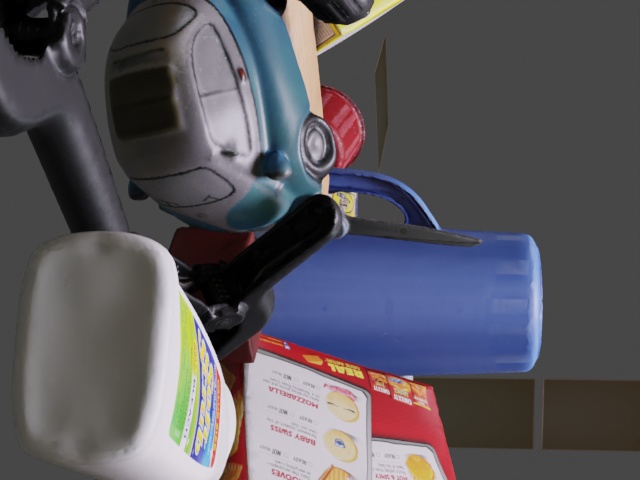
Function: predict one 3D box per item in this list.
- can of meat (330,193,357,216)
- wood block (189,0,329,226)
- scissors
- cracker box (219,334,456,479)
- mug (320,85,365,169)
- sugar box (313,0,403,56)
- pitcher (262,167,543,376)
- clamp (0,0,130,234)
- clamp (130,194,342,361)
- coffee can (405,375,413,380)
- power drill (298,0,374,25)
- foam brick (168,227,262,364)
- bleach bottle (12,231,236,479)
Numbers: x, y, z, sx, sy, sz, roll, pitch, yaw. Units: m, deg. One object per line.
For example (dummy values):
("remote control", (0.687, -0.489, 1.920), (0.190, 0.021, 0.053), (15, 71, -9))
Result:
("can of meat", (-0.014, -0.020, 0.944), (0.058, 0.102, 0.084), (-38, -139, 46))
("wood block", (-0.049, -0.098, 0.705), (0.090, 0.091, 0.206), (-81, 168, -50))
("scissors", (-0.005, 0.001, 0.705), (0.016, 0.201, 0.096), (-76, -173, -52))
("cracker box", (0.008, 0.171, 0.697), (0.072, 0.164, 0.213), (-56, -154, 32))
("mug", (-0.012, -0.104, 1.008), (0.081, 0.093, 0.117), (-60, 142, -65))
("sugar box", (0.001, -0.166, 0.798), (0.048, 0.093, 0.176), (58, -25, -10))
("pitcher", (0.046, 0.037, 0.832), (0.149, 0.243, 0.145), (81, 11, -57))
("clamp", (-0.112, -0.072, 0.428), (0.210, 0.036, 0.164), (4, 86, -80))
("clamp", (-0.050, 0.027, 0.605), (0.171, 0.120, 0.039), (102, -24, -66))
("coffee can", (0.010, 0.129, 0.945), (0.102, 0.140, 0.103), (0, 90, -82))
("power drill", (-0.040, -0.219, 0.566), (0.184, 0.057, 0.188), (43, 22, -45))
("foam brick", (-0.068, 0.036, 0.698), (0.051, 0.053, 0.078), (-80, 168, -52))
("bleach bottle", (-0.083, 0.078, 0.555), (0.251, 0.068, 0.102), (72, 20, -73))
